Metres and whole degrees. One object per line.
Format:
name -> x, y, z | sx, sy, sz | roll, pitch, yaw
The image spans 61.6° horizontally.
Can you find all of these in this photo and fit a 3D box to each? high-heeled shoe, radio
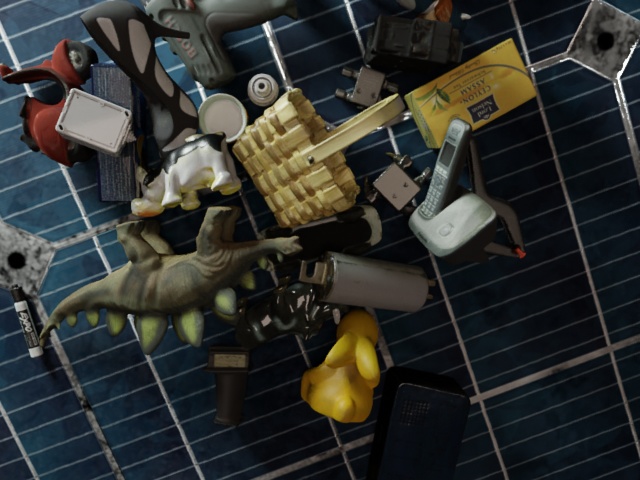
high-heeled shoe -> -0.250, -0.194, 0.743 | 0.145, 0.086, 0.248 | -11, 123, -36
radio -> 0.163, 0.338, 0.906 | 0.131, 0.073, 0.229 | 9, 100, -6

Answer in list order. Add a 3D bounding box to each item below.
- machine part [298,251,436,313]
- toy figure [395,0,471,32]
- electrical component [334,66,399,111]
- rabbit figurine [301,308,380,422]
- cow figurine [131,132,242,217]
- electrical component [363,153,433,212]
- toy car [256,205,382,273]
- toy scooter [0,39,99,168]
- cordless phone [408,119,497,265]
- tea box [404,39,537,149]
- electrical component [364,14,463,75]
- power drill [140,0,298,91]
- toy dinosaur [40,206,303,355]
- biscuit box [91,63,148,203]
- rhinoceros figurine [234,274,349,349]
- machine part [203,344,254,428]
machine part -> 0.079, 0.067, 0.828 | 0.243, 0.079, 0.079 | 9, 99, -26
toy figure -> 0.154, -0.351, 0.786 | 0.154, 0.064, 0.058 | 34, 118, -25
electrical component -> 0.073, -0.232, 0.834 | 0.094, 0.021, 0.063 | 16, 98, -7
rabbit figurine -> 0.041, 0.190, 0.848 | 0.122, 0.162, 0.173 | 17, 80, 6
cow figurine -> -0.201, -0.092, 0.763 | 0.167, 0.068, 0.098 | -17, 84, 13
electrical component -> 0.116, -0.091, 0.846 | 0.078, 0.045, 0.102 | 38, 94, -4
toy car -> -0.002, -0.003, 0.850 | 0.202, 0.056, 0.073 | -14, 107, 0
toy scooter -> -0.399, -0.201, 0.784 | 0.135, 0.075, 0.183 | 4, 96, -4
cordless phone -> 0.202, -0.070, 0.762 | 0.089, 0.147, 0.184 | 4, 114, -15
tea box -> 0.227, -0.220, 0.823 | 0.170, 0.068, 0.098 | -30, 99, 1
electrical component -> 0.137, -0.281, 0.784 | 0.134, 0.115, 0.058 | 8, 101, -3
power drill -> -0.149, -0.352, 0.774 | 0.207, 0.086, 0.231 | -26, 101, -3
toy dinosaur -> -0.239, 0.065, 0.797 | 0.472, 0.105, 0.198 | -11, 89, 19
biscuit box -> -0.297, -0.158, 0.804 | 0.063, 0.059, 0.202 | 1, 99, -3
rhinoceros figurine -> -0.048, 0.117, 0.856 | 0.190, 0.073, 0.112 | -20, 98, 0
machine part -> -0.150, 0.239, 0.888 | 0.084, 0.039, 0.138 | -2, 97, -12
